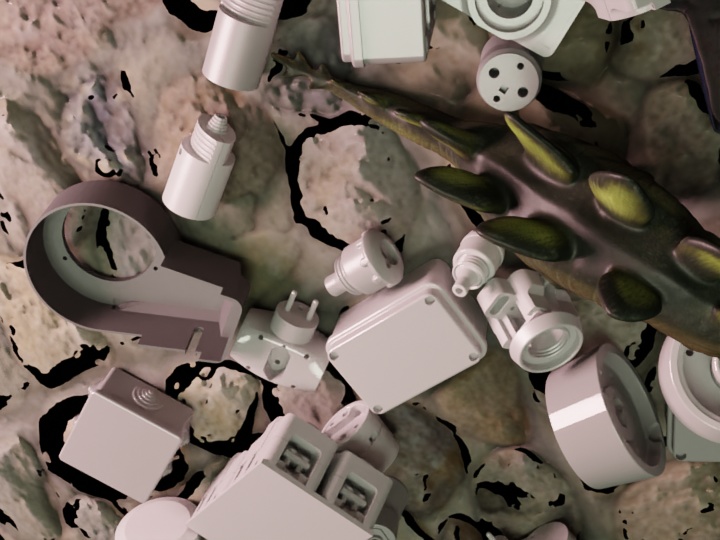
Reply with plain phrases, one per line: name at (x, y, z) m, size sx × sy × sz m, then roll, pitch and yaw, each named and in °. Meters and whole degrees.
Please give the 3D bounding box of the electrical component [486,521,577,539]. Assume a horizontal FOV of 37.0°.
electrical component at (0.126, 0.261, 0.953) m, size 0.138 × 0.052 × 0.073 m, roll -33°, pitch 107°, yaw 24°

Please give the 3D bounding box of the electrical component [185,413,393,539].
electrical component at (-0.062, 0.197, 0.918) m, size 0.105 × 0.060 × 0.186 m, roll 35°, pitch 142°, yaw -8°

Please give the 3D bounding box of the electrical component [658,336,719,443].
electrical component at (0.272, 0.070, 0.771) m, size 0.108 × 0.060 × 0.108 m, roll -2°, pitch 78°, yaw 11°

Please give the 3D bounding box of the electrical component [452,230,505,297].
electrical component at (0.086, -0.003, 0.816) m, size 0.035 × 0.061 × 0.035 m, roll 17°, pitch 134°, yaw 18°

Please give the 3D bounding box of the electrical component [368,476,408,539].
electrical component at (0.017, 0.218, 0.945) m, size 0.044 × 0.065 × 0.044 m, roll 4°, pitch 118°, yaw 7°

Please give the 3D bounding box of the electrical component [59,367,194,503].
electrical component at (-0.206, 0.145, 0.958) m, size 0.100 × 0.048 × 0.099 m, roll 30°, pitch 118°, yaw -5°

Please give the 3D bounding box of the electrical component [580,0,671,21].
electrical component at (0.205, -0.212, 0.647) m, size 0.150 × 0.089 × 0.061 m, roll -26°, pitch 111°, yaw 0°

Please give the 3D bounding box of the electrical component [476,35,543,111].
electrical component at (0.105, -0.138, 0.749) m, size 0.045 × 0.055 × 0.045 m, roll 4°, pitch 118°, yaw 8°

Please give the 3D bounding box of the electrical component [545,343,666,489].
electrical component at (0.186, 0.118, 0.840) m, size 0.060 × 0.108 × 0.108 m, roll -27°, pitch 109°, yaw 28°

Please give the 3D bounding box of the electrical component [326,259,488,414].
electrical component at (0.038, 0.055, 0.860) m, size 0.113 × 0.057 × 0.078 m, roll -31°, pitch 107°, yaw 23°

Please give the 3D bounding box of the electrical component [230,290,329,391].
electrical component at (-0.058, 0.052, 0.884) m, size 0.077 × 0.043 × 0.079 m, roll 23°, pitch 119°, yaw -2°

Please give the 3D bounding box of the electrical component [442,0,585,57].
electrical component at (0.102, -0.189, 0.723) m, size 0.089 × 0.055 × 0.050 m, roll 28°, pitch 119°, yaw -4°

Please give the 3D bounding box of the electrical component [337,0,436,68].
electrical component at (0.018, -0.200, 0.703) m, size 0.056 × 0.108 × 0.108 m, roll -1°, pitch 117°, yaw 8°

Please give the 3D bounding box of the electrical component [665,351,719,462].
electrical component at (0.297, 0.105, 0.837) m, size 0.113 × 0.057 × 0.078 m, roll -1°, pitch 117°, yaw 11°

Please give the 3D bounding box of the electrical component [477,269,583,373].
electrical component at (0.134, 0.040, 0.816) m, size 0.078 × 0.057 × 0.058 m, roll 13°, pitch 126°, yaw -31°

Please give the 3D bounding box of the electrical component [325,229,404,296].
electrical component at (0.000, 0.000, 0.848) m, size 0.062 × 0.048 × 0.048 m, roll -31°, pitch 108°, yaw 30°

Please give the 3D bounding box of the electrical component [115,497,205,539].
electrical component at (-0.182, 0.252, 0.992) m, size 0.080 × 0.080 × 0.051 m, roll -1°, pitch 122°, yaw 11°

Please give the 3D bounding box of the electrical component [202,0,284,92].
electrical component at (-0.083, -0.174, 0.772) m, size 0.043 × 0.043 × 0.081 m, roll 21°, pitch 119°, yaw 0°

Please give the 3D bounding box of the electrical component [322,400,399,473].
electrical component at (0.000, 0.147, 0.918) m, size 0.055 × 0.055 × 0.047 m, roll -32°, pitch 111°, yaw 24°

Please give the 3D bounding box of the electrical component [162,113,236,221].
electrical component at (-0.119, -0.083, 0.826) m, size 0.043 × 0.043 × 0.081 m, roll 24°, pitch 119°, yaw -2°
